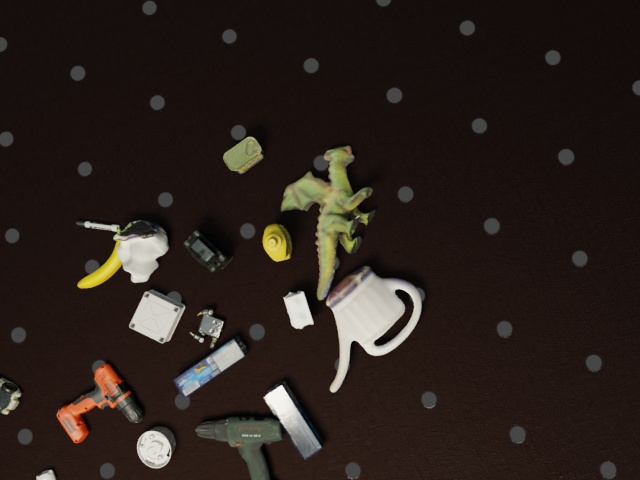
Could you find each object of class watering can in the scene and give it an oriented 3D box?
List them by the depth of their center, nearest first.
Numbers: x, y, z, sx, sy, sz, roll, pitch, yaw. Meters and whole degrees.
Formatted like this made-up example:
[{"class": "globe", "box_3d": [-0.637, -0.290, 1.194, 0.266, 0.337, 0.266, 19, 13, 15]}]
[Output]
[{"class": "watering can", "box_3d": [0.102, 0.217, 1.356, 0.348, 0.103, 0.225, -42, 85, -1]}]

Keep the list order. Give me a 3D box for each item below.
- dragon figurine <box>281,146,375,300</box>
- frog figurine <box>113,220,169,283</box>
[{"class": "dragon figurine", "box_3d": [0.004, -0.070, 1.398, 0.244, 0.121, 0.411, 27, 86, 20]}, {"class": "frog figurine", "box_3d": [-0.480, 0.032, 1.408, 0.138, 0.125, 0.156, -14, 126, -15]}]
